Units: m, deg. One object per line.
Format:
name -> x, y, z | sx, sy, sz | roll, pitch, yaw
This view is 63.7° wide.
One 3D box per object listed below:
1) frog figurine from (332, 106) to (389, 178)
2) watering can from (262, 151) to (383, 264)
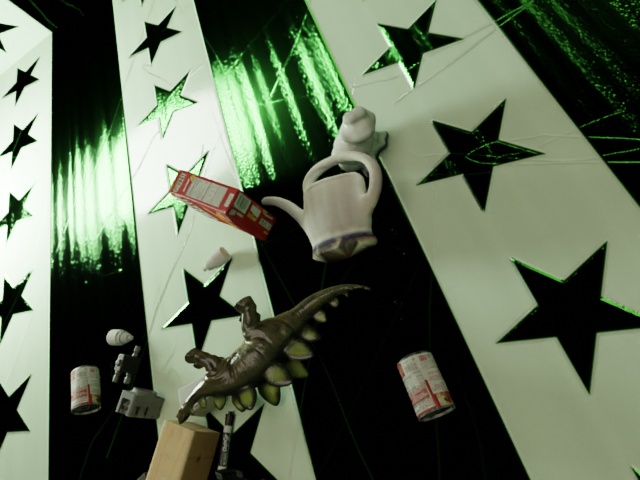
frog figurine -> 0.073, -0.226, 1.130 | 0.124, 0.157, 0.137 | 37, 91, 38
watering can -> 0.003, -0.056, 1.121 | 0.344, 0.104, 0.227 | -22, 70, 40
